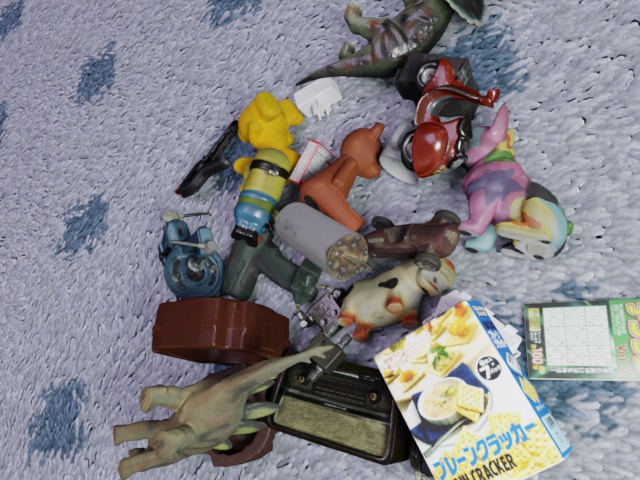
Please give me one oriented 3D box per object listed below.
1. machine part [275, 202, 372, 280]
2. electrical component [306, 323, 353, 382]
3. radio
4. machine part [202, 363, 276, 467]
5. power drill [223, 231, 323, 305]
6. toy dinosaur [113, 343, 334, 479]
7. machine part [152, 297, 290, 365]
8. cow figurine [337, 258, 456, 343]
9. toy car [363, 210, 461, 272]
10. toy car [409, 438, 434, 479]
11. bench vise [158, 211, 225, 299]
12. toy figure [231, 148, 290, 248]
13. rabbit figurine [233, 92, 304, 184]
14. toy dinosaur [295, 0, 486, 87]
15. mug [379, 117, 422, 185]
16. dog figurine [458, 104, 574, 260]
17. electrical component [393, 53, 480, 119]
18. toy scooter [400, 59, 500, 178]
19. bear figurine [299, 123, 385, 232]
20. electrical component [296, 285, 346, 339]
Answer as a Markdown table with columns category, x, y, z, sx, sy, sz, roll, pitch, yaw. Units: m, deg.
| category | x | y | z | sx | sy | sz | roll | pitch | yaw |
| --- | --- | --- | --- | --- | --- | --- | --- | --- | --- |
| machine part | -0.002 | -0.003 | 0.856 | 0.079 | 0.079 | 0.243 | -57 | 39 | 1 |
| electrical component | 0.006 | 0.177 | 0.845 | 0.094 | 0.021 | 0.063 | -48 | 44 | -13 |
| radio | 0.033 | 0.257 | 0.849 | 0.230 | 0.073 | 0.131 | 5 | 75 | 32 |
| machine part | -0.146 | 0.308 | 0.949 | 0.179 | 0.056 | 0.179 | -10 | 68 | 26 |
| power drill | -0.081 | 0.017 | 1.003 | 0.208 | 0.086 | 0.232 | 21 | 83 | 30 |
| toy dinosaur | -0.171 | 0.260 | 0.811 | 0.471 | 0.198 | 0.105 | -38 | 61 | 38 |
| machine part | -0.168 | 0.161 | 0.927 | 0.202 | 0.200 | 0.087 | -10 | 66 | 28 |
| cow figurine | 0.125 | 0.076 | 0.850 | 0.195 | 0.085 | 0.127 | -26 | 35 | 34 |
| toy car | 0.122 | 0.000 | 0.808 | 0.202 | 0.053 | 0.089 | 0 | 57 | 54 |
| toy car | 0.172 | 0.251 | 0.783 | 0.074 | 0.056 | 0.201 | -4 | 72 | 23 |
| bench vise | -0.247 | 0.025 | 1.044 | 0.240 | 0.129 | 0.223 | -36 | 58 | 58 |
| toy figure | -0.104 | -0.081 | 0.973 | 0.089 | 0.082 | 0.180 | -18 | 49 | 55 |
| rabbit figurine | -0.098 | -0.182 | 1.069 | 0.162 | 0.122 | 0.173 | -35 | 77 | 19 |
| toy dinosaur | 0.150 | -0.377 | 0.983 | 0.405 | 0.131 | 0.192 | -45 | 55 | 11 |
| mug | 0.157 | -0.167 | 0.918 | 0.081 | 0.109 | 0.107 | 23 | 73 | 40 |
| dog figurine | 0.287 | -0.091 | 0.810 | 0.192 | 0.108 | 0.219 | 6 | 73 | 33 |
| electrical component | 0.196 | -0.262 | 0.918 | 0.134 | 0.114 | 0.058 | 18 | 78 | 34 |
| toy scooter | 0.198 | -0.180 | 0.811 | 0.135 | 0.075 | 0.183 | 14 | 99 | 38 |
| bear figurine | 0.058 | -0.109 | 0.962 | 0.196 | 0.132 | 0.120 | -43 | 14 | -24 |
| electrical component | 0.007 | 0.124 | 0.926 | 0.102 | 0.045 | 0.078 | -37 | 65 | 13 |
